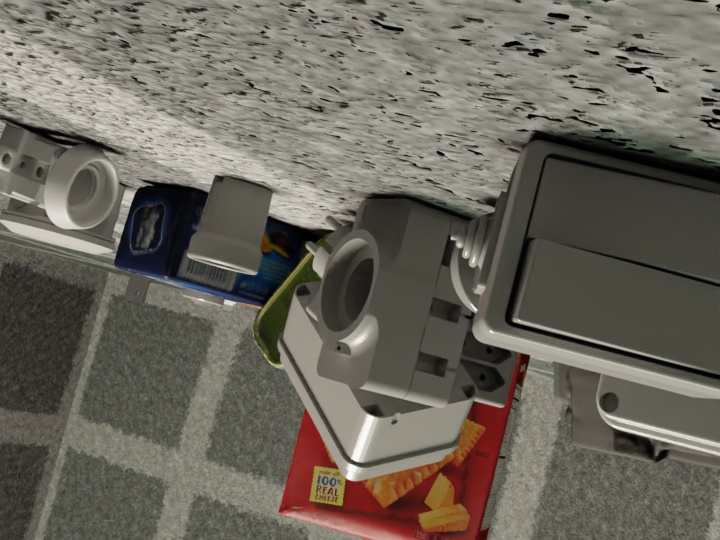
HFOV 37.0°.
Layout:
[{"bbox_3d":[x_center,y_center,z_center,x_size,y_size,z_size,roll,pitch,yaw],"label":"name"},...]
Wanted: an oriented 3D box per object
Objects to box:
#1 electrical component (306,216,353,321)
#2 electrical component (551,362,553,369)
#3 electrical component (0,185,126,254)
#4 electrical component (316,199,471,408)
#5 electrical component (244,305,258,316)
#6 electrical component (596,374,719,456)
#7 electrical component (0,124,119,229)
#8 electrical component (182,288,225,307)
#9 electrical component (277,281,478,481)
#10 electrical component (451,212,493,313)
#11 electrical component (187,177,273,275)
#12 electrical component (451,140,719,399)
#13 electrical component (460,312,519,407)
[{"bbox_3d":[0.000,0.000,0.596,0.077,0.065,0.047,43,-170,29],"label":"electrical component"},{"bbox_3d":[0.203,0.079,0.808,0.100,0.048,0.099,16,-165,-12],"label":"electrical component"},{"bbox_3d":[-0.207,-0.043,0.751,0.080,0.051,0.080,14,175,1],"label":"electrical component"},{"bbox_3d":[0.017,0.014,0.516,0.056,0.089,0.050,17,174,-30],"label":"electrical component"},{"bbox_3d":[-0.070,0.011,0.902,0.042,0.063,0.081,16,176,1],"label":"electrical component"},{"bbox_3d":[0.156,0.035,0.416,0.113,0.078,0.057,11,177,34],"label":"electrical component"},{"bbox_3d":[-0.168,-0.051,0.596,0.055,0.048,0.066,21,178,26],"label":"electrical component"},{"bbox_3d":[-0.121,-0.003,0.881,0.044,0.065,0.044,14,175,1],"label":"electrical component"},{"bbox_3d":[0.007,0.061,0.637,0.078,0.057,0.113,-8,-135,-28],"label":"electrical component"},{"bbox_3d":[0.069,-0.003,0.441,0.066,0.048,0.055,17,167,-25],"label":"electrical component"},{"bbox_3d":[-0.070,-0.024,0.591,0.040,0.046,0.040,14,175,1],"label":"electrical component"},{"bbox_3d":[0.076,-0.001,0.335,0.096,0.061,0.061,14,175,5],"label":"electrical component"},{"bbox_3d":[0.069,0.040,0.696,0.047,0.083,0.076,16,175,-13],"label":"electrical component"}]
